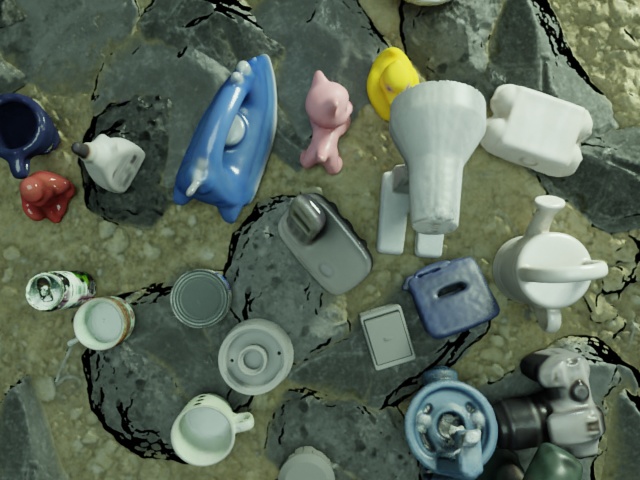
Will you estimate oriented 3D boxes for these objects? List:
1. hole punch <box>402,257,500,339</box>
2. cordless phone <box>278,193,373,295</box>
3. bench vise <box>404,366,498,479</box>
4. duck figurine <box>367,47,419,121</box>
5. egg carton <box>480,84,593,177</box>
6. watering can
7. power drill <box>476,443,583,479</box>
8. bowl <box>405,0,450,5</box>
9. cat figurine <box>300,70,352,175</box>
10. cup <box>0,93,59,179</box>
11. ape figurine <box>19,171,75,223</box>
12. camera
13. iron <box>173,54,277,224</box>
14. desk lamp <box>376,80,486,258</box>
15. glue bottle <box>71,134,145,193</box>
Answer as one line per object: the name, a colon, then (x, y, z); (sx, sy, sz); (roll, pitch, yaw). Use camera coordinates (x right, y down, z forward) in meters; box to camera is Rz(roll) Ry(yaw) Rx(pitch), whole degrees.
hole punch: (0.182, 0.079, 0.806); (0.108, 0.091, 0.101); (-21, 87, 0)
cordless phone: (0.007, 0.003, 0.765); (0.094, 0.185, 0.147); (-43, 87, -1)
bench vise: (0.184, 0.280, 0.734); (0.121, 0.219, 0.207); (-20, 87, 0)
duck figurine: (0.107, -0.230, 0.822); (0.077, 0.086, 0.105); (-3, 88, 1)
egg carton: (0.309, -0.156, 0.824); (0.150, 0.069, 0.107); (18, 88, 2)
watering can: (0.300, 0.032, 0.754); (0.101, 0.194, 0.173); (-25, 87, 0)
power drill: (0.244, 0.359, 0.735); (0.075, 0.208, 0.230); (28, 89, 2)
bowl: (0.155, -0.412, 0.833); (0.167, 0.074, 0.167); (0, 88, 1)
cat figurine: (0.009, -0.164, 0.805); (0.067, 0.117, 0.128); (9, 88, 2)
cup: (-0.416, -0.141, 0.822); (0.091, 0.095, 0.118); (-7, 88, 1)
ape figurine: (-0.398, -0.067, 0.820); (0.078, 0.092, 0.076); (-23, 87, 0)
camera: (0.308, 0.235, 0.793); (0.137, 0.101, 0.143); (-10, 88, 1)
iron: (-0.127, -0.160, 0.795); (0.118, 0.141, 0.258); (19, 88, 2)
desk lamp: (0.142, -0.081, 0.751); (0.118, 0.213, 0.203); (4, 88, 1)
glue bottle: (-0.294, -0.111, 0.780); (0.037, 0.173, 0.078); (30, 89, 2)
